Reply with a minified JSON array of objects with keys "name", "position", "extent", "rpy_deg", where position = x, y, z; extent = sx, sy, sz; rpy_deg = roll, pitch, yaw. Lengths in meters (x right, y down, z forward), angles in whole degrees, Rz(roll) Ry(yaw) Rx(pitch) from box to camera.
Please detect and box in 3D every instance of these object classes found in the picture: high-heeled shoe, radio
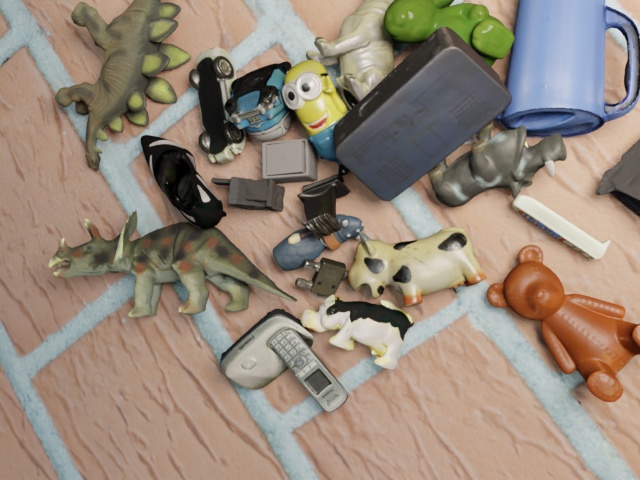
[{"name":"high-heeled shoe","position":[-0.250,-0.106,0.899],"extent":[0.249,0.145,0.086],"rpy_deg":[40,97,13]},{"name":"radio","position":[0.132,-0.169,0.749],"extent":[0.131,0.073,0.229],"rpy_deg":[34,121,-27]}]

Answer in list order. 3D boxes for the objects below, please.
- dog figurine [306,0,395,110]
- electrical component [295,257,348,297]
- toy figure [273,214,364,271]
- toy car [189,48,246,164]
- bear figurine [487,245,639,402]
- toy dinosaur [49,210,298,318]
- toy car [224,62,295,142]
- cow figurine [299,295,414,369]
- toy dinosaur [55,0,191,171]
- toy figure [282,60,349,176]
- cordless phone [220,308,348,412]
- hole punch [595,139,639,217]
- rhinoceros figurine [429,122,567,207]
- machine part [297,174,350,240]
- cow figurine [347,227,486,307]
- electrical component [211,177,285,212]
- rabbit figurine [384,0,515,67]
[{"name":"dog figurine","position":[0.098,-0.300,0.843],"extent":[0.190,0.121,0.172],"rpy_deg":[-39,111,-6]},{"name":"electrical component","position":[0.011,0.062,0.861],"extent":[0.094,0.021,0.063],"rpy_deg":[15,113,-16]},{"name":"toy figure","position":[-0.002,-0.002,0.862],"extent":[0.154,0.064,0.058],"rpy_deg":[-27,77,13]},{"name":"toy car","position":[-0.175,-0.231,0.929],"extent":[0.074,0.056,0.201],"rpy_deg":[-13,84,32]},{"name":"bear figurine","position":[0.334,0.101,0.727],"extent":[0.196,0.132,0.120],"rpy_deg":[43,97,8]},{"name":"toy dinosaur","position":[-0.235,0.032,0.908],"extent":[0.405,0.131,0.192],"rpy_deg":[-5,86,10]},{"name":"toy car","position":[-0.085,-0.215,0.875],"extent":[0.109,0.162,0.102],"rpy_deg":[-15,127,17]},{"name":"cow figurine","position":[0.055,0.126,0.836],"extent":[0.167,0.068,0.098],"rpy_deg":[22,88,13]},{"name":"toy dinosaur","position":[-0.338,-0.343,0.966],"extent":[0.199,0.105,0.470],"rpy_deg":[21,102,9]},{"name":"toy figure","position":[0.007,-0.190,0.839],"extent":[0.082,0.089,0.180],"rpy_deg":[-33,114,8]},{"name":"cordless phone","position":[-0.054,0.214,0.858],"extent":[0.146,0.088,0.184],"rpy_deg":[-42,81,10]},{"name":"hole punch","position":[0.470,-0.080,0.728],"extent":[0.142,0.092,0.116],"rpy_deg":[-49,46,11]},{"name":"rhinoceros figurine","position":[0.248,-0.102,0.765],"extent":[0.190,0.073,0.112],"rpy_deg":[-24,111,31]},{"name":"machine part","position":[0.005,-0.057,0.841],"extent":[0.084,0.139,0.039],"rpy_deg":[-11,126,11]},{"name":"cow figurine","position":[0.134,0.035,0.809],"extent":[0.195,0.085,0.127],"rpy_deg":[-19,76,10]},{"name":"electrical component","position":[-0.125,-0.077,0.897],"extent":[0.119,0.075,0.047],"rpy_deg":[4,87,11]},{"name":"rabbit figurine","position":[0.178,-0.311,0.777],"extent":[0.170,0.121,0.159],"rpy_deg":[21,53,-10]}]
